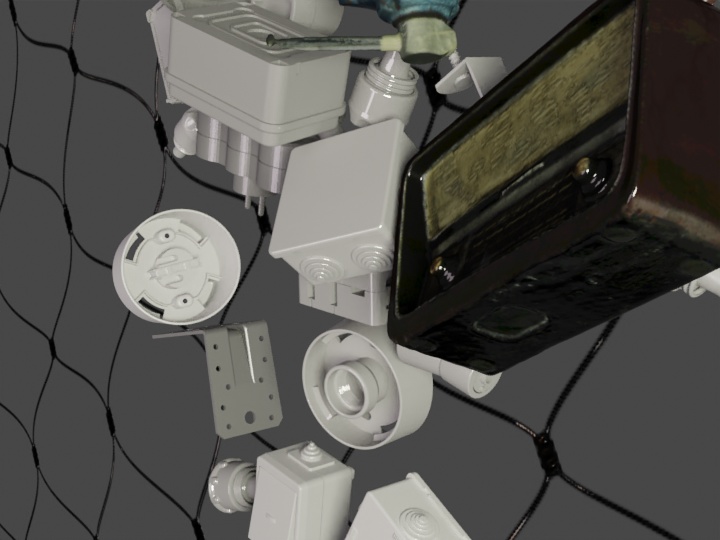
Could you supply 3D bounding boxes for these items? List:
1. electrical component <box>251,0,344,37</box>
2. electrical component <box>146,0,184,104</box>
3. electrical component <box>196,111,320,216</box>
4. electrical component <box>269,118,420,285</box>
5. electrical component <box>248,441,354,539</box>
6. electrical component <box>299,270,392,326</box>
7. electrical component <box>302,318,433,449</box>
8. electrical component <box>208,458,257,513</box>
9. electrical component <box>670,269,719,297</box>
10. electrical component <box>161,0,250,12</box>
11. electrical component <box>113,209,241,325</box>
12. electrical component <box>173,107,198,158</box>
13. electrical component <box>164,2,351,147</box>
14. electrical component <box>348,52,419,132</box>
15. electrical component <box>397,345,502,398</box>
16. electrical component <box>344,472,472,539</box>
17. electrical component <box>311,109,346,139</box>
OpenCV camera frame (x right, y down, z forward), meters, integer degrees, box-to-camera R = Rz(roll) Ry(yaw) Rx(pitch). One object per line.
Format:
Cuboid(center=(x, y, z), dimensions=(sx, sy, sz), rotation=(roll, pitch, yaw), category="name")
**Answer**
Cuboid(center=(-0.045, -0.194, 0.781), dimensions=(0.055, 0.047, 0.055), rotation=(15, 109, 49), category="electrical component")
Cuboid(center=(-0.127, -0.190, 0.874), dimensions=(0.062, 0.061, 0.096), rotation=(-20, 82, 52), category="electrical component")
Cuboid(center=(-0.080, -0.080, 0.846), dimensions=(0.138, 0.052, 0.073), rotation=(28, 119, 44), category="electrical component")
Cuboid(center=(-0.004, -0.042, 0.706), dimensions=(0.100, 0.048, 0.099), rotation=(-12, 52, 32), category="electrical component")
Cuboid(center=(-0.049, 0.183, 0.857), dimensions=(0.062, 0.061, 0.096), rotation=(24, 116, 46), category="electrical component")
Cuboid(center=(0.000, 0.000, 0.765), dimensions=(0.089, 0.050, 0.055), rotation=(14, 110, 49), category="electrical component")
Cuboid(center=(0.008, 0.078, 0.782), dimensions=(0.099, 0.064, 0.099), rotation=(13, 111, 35), category="electrical component")
Cuboid(center=(-0.098, 0.188, 0.934), dimensions=(0.062, 0.048, 0.048), rotation=(-7, 92, 45), category="electrical component")
Cuboid(center=(0.172, -0.006, 0.556), dimensions=(0.062, 0.048, 0.048), rotation=(40, 128, 29), category="electrical component")
Cuboid(center=(-0.101, -0.238, 0.797), dimensions=(0.108, 0.108, 0.060), rotation=(-31, 68, 50), category="electrical component")
Cuboid(center=(-0.162, -0.001, 0.933), dimensions=(0.064, 0.099, 0.099), rotation=(-12, 88, 58), category="electrical component")
Cuboid(center=(-0.146, -0.116, 0.935), dimensions=(0.061, 0.035, 0.035), rotation=(-36, 70, 51), category="electrical component")
Cuboid(center=(-0.070, -0.135, 0.732), dimensions=(0.113, 0.078, 0.057), rotation=(30, 126, 31), category="electrical component")
Cuboid(center=(0.019, -0.124, 0.720), dimensions=(0.043, 0.043, 0.062), rotation=(46, 129, 35), category="electrical component")
Cuboid(center=(0.062, 0.056, 0.709), dimensions=(0.065, 0.044, 0.044), rotation=(30, 120, 39), category="electrical component")
Cuboid(center=(0.032, 0.210, 0.773), dimensions=(0.099, 0.048, 0.099), rotation=(48, 131, 35), category="electrical component")
Cuboid(center=(-0.031, -0.116, 0.784), dimensions=(0.062, 0.043, 0.043), rotation=(59, 137, 22), category="electrical component")
